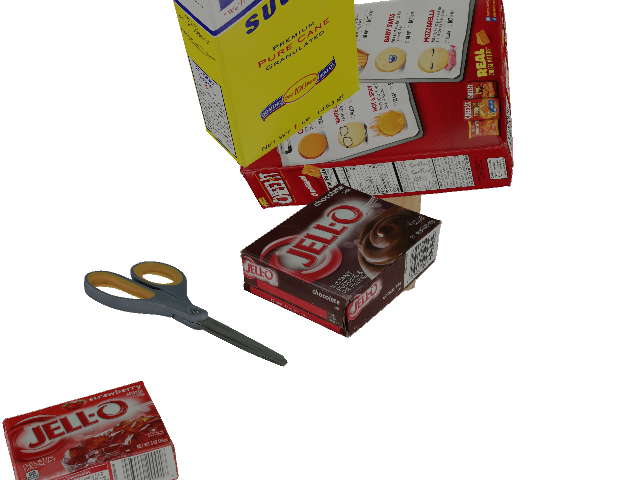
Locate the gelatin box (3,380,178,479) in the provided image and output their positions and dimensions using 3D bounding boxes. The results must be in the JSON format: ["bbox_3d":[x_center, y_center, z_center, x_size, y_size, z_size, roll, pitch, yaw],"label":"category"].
[{"bbox_3d":[-0.137,0.122,0.629,0.089,0.030,0.073,-13,27,-18],"label":"gelatin box"}]

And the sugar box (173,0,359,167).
[{"bbox_3d":[-0.028,-0.125,0.571,0.093,0.048,0.176,-37,-26,-16],"label":"sugar box"}]

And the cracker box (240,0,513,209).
[{"bbox_3d":[0.049,-0.117,0.889,0.214,0.164,0.072,-5,-31,13],"label":"cracker box"}]

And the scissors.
[{"bbox_3d":[-0.102,0.056,0.895,0.202,0.016,0.096,16,23,17],"label":"scissors"}]

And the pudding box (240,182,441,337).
[{"bbox_3d":[0.015,0.010,0.726,0.090,0.039,0.113,23,39,30],"label":"pudding box"}]

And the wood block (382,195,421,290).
[{"bbox_3d":[0.047,-0.037,1.117,0.090,0.206,0.091,-17,47,-15],"label":"wood block"}]
